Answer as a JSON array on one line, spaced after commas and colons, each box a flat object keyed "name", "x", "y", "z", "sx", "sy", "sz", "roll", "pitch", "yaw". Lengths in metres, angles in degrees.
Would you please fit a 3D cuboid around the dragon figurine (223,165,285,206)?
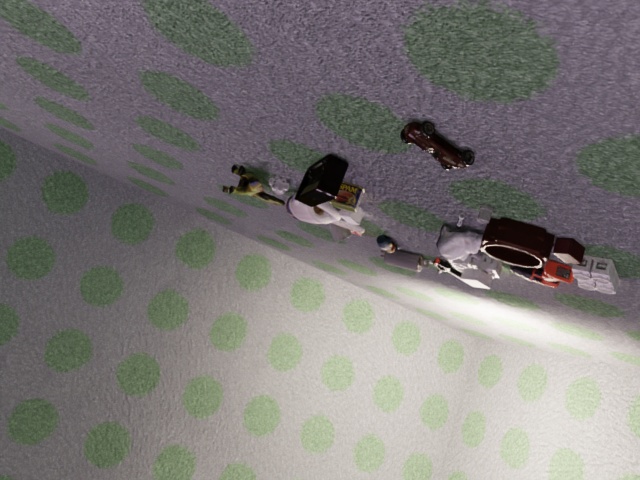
[{"name": "dragon figurine", "x": -0.242, "y": -0.200, "z": 2.070, "sx": 0.241, "sy": 0.122, "sz": 0.413, "roll": 22, "pitch": 180, "yaw": -33}]

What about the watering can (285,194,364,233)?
[{"name": "watering can", "x": 0.006, "y": -0.105, "z": 2.085, "sx": 0.344, "sy": 0.105, "sz": 0.225, "roll": 30, "pitch": 166, "yaw": -38}]

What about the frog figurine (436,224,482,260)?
[{"name": "frog figurine", "x": 0.489, "y": 0.020, "z": 1.776, "sx": 0.161, "sy": 0.124, "sz": 0.134, "roll": 26, "pitch": 153, "yaw": 41}]
